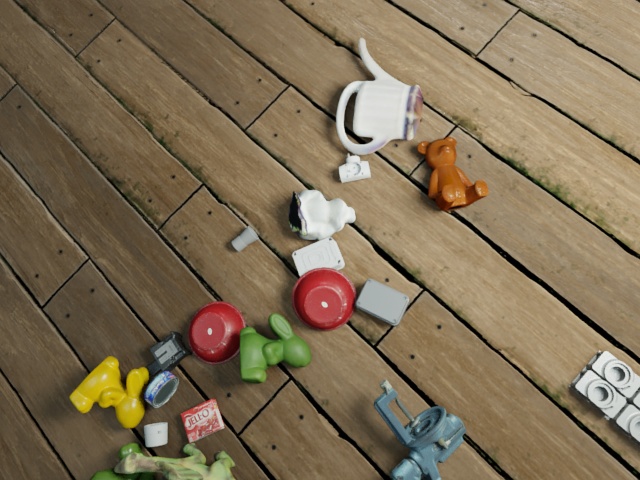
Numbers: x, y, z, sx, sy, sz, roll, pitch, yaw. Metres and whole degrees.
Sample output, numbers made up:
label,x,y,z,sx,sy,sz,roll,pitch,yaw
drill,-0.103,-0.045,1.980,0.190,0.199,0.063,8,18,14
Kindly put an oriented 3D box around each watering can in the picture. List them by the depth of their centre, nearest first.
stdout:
label,x,y,z,sx,sy,sz,roll,pitch,yaw
watering can,0.165,-0.385,1.373,0.224,0.103,0.352,8,76,13

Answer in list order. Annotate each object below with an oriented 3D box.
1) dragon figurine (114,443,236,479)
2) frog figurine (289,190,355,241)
label,x,y,z,sx,sy,sz,roll,pitch,yaw
dragon figurine,-0.252,0.531,1.120,0.410,0.239,0.124,7,72,16
frog figurine,0.004,-0.067,1.329,0.160,0.120,0.140,-7,60,-28
